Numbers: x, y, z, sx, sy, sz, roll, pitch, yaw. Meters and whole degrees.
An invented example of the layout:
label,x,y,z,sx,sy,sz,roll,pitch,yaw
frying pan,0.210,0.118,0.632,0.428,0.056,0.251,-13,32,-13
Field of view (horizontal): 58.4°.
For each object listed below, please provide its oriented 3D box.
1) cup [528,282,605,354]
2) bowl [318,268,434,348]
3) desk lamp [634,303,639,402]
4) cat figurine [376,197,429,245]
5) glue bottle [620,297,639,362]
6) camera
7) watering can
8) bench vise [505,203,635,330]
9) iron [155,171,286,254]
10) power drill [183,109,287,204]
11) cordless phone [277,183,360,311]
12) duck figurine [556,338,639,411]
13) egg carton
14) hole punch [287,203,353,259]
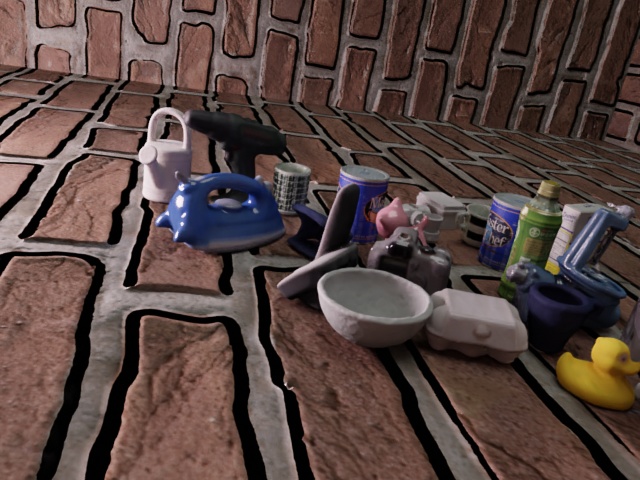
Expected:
label,x,y,z,sx,sy,sz,roll,pitch,yaw
cup,0.368,0.125,0.877,0.118,0.095,0.091,7,22,-7
bowl,0.074,0.107,0.825,0.167,0.075,0.167,8,21,-3
desk lamp,0.489,0.134,0.742,0.204,0.213,0.117,-9,28,-39
cat figurine,0.159,-0.024,1.131,0.128,0.118,0.067,0,23,-22
glue bottle,0.513,0.103,0.885,0.037,0.173,0.078,16,22,16
camera,0.165,0.027,1.028,0.143,0.101,0.137,14,22,11
watering can,-0.322,-0.182,1.218,0.101,0.194,0.172,5,22,-11
bench vise,0.417,0.046,0.925,0.208,0.220,0.121,-1,24,-26
iron,-0.163,-0.064,1.061,0.259,0.141,0.118,-9,28,-38
power drill,-0.185,-0.169,1.225,0.230,0.208,0.075,-5,25,-32
cordless phone,0.008,0.003,0.906,0.094,0.185,0.148,18,23,21
duck figurine,0.381,0.171,0.778,0.104,0.086,0.078,20,24,25
egg carton,0.227,0.126,0.848,0.150,0.069,0.107,10,21,2
hole punch,0.002,-0.022,1.097,0.101,0.091,0.108,-9,28,-39
